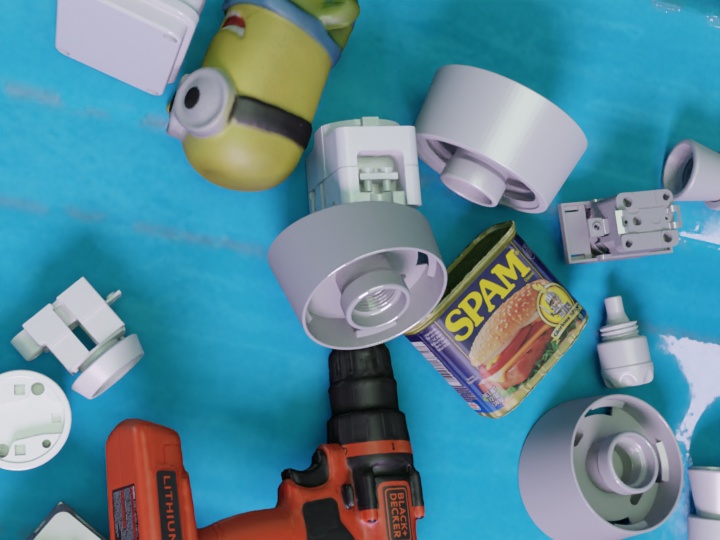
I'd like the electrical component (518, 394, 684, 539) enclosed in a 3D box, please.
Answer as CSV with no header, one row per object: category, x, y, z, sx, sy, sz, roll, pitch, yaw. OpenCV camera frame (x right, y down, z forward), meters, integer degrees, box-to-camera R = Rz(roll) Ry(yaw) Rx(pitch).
electrical component,0.162,0.132,0.716,0.099,0.064,0.099,8,71,-23

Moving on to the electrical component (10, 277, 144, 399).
electrical component,-0.161,0.042,0.634,0.066,0.048,0.055,-41,88,-16

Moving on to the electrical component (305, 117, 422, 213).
electrical component,0.000,-0.060,0.666,0.050,0.089,0.055,-3,84,-16

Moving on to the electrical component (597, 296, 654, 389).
electrical component,0.178,0.049,0.733,0.035,0.035,0.061,-8,84,-16

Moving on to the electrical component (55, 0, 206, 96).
electrical component,-0.133,-0.155,0.629,0.078,0.113,0.057,24,75,-12

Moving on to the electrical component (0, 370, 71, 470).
electrical component,-0.195,0.086,0.618,0.055,0.047,0.055,2,83,-15

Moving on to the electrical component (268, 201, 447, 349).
electrical component,0.000,0.000,0.640,0.099,0.099,0.064,-11,51,-16

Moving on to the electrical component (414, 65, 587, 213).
electrical component,0.082,-0.076,0.685,0.108,0.108,0.060,30,83,-10

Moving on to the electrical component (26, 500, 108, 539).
electrical component,-0.143,0.215,0.610,0.150,0.062,0.089,42,75,-7

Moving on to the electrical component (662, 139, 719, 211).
electrical component,0.249,-0.065,0.760,0.055,0.045,0.045,11,81,-14

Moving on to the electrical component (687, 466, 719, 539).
electrical component,0.246,0.163,0.733,0.045,0.045,0.055,4,83,-15

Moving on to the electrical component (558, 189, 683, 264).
electrical component,0.180,-0.029,0.727,0.081,0.064,0.042,-7,87,-17
